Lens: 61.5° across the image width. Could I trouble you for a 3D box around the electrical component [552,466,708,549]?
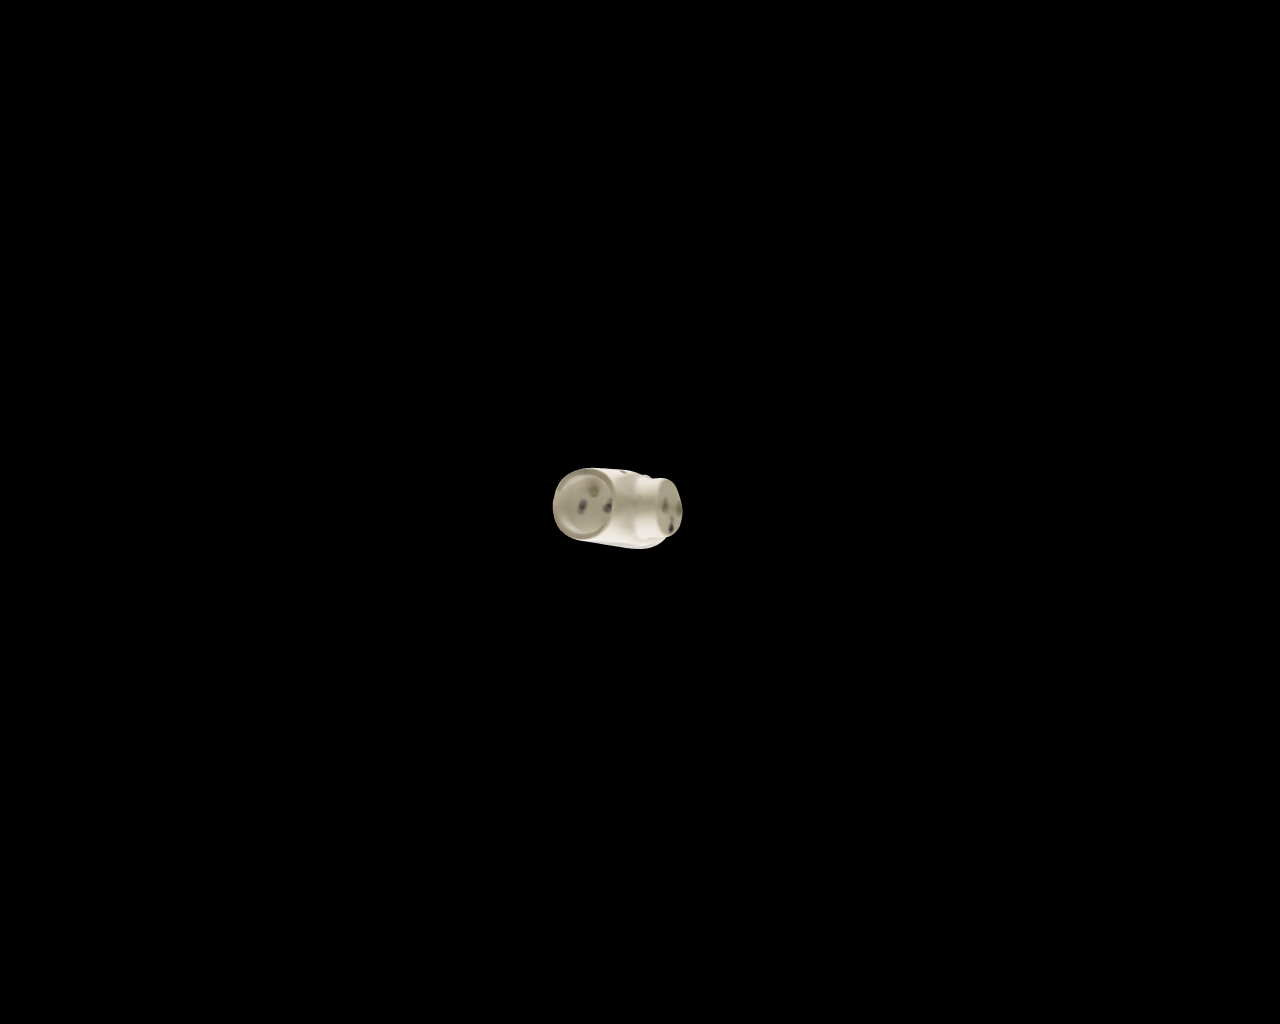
[{"bbox_3d":[0.001,-0.003,0.650,0.079,0.043,0.077,-4,-8,28],"label":"electrical component"}]
